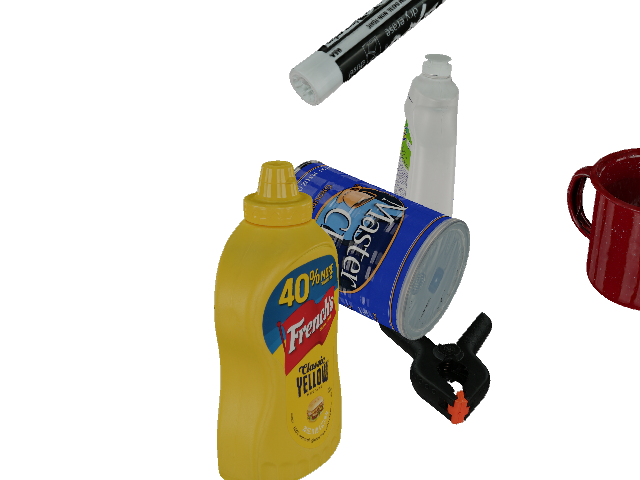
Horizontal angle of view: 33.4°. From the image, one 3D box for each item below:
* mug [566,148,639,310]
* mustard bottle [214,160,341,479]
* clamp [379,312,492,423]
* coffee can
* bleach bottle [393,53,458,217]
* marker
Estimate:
[{"bbox_3d":[0.216,-0.010,0.726,0.093,0.081,0.117,-27,40,-34],"label":"mug"},{"bbox_3d":[-0.025,0.047,0.648,0.058,0.192,0.096,10,19,34],"label":"mustard bottle"},{"bbox_3d":[0.136,0.120,1.084,0.120,0.039,0.171,-8,34,-9],"label":"clamp"},{"bbox_3d":[0.036,0.006,0.871,0.140,0.103,0.102,25,12,27],"label":"coffee can"},{"bbox_3d":[0.117,-0.077,1.175,0.068,0.251,0.102,0,25,-10],"label":"bleach bottle"},{"bbox_3d":[0.036,-0.102,0.476,0.121,0.020,0.020,-41,16,-20],"label":"marker"}]
